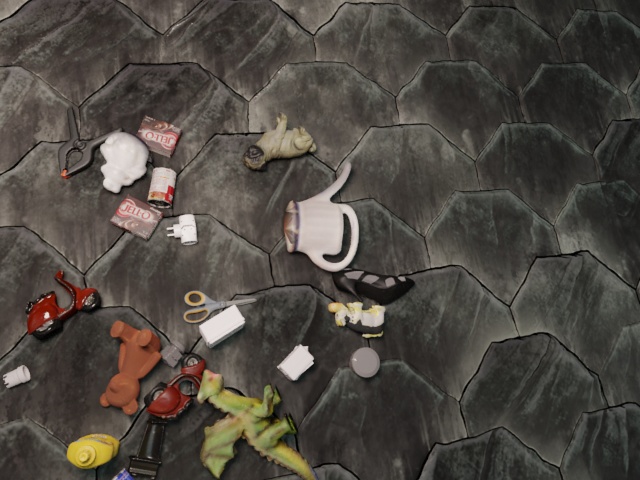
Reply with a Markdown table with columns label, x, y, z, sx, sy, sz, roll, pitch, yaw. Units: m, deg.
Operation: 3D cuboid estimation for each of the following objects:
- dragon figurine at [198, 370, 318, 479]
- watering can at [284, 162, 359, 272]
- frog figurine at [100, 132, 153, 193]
| label | x | y | z | sx | sy | sz | roll | pitch | yaw |
| --- | --- | --- | --- | --- | --- | --- | --- | --- | --- |
| dragon figurine | -0.180 | 0.504 | 1.302 | 0.244 | 0.122 | 0.409 | -25 | 93 | -11 |
| watering can | 0.005 | -0.077 | 1.533 | 0.224 | 0.102 | 0.353 | 4 | 71 | -12 |
| frog figurine | -0.555 | -0.218 | 1.437 | 0.136 | 0.121 | 0.163 | 42 | 55 | -19 |
